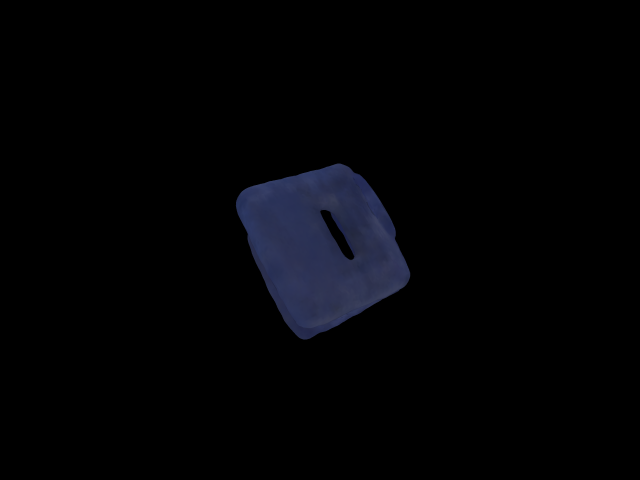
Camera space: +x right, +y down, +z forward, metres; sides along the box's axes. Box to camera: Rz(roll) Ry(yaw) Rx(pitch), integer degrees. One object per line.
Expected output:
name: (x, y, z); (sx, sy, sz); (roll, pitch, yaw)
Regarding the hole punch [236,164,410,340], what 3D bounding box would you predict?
hole punch: (0.004, 0.001, 0.400); (0.101, 0.091, 0.108); (-27, 76, -7)
